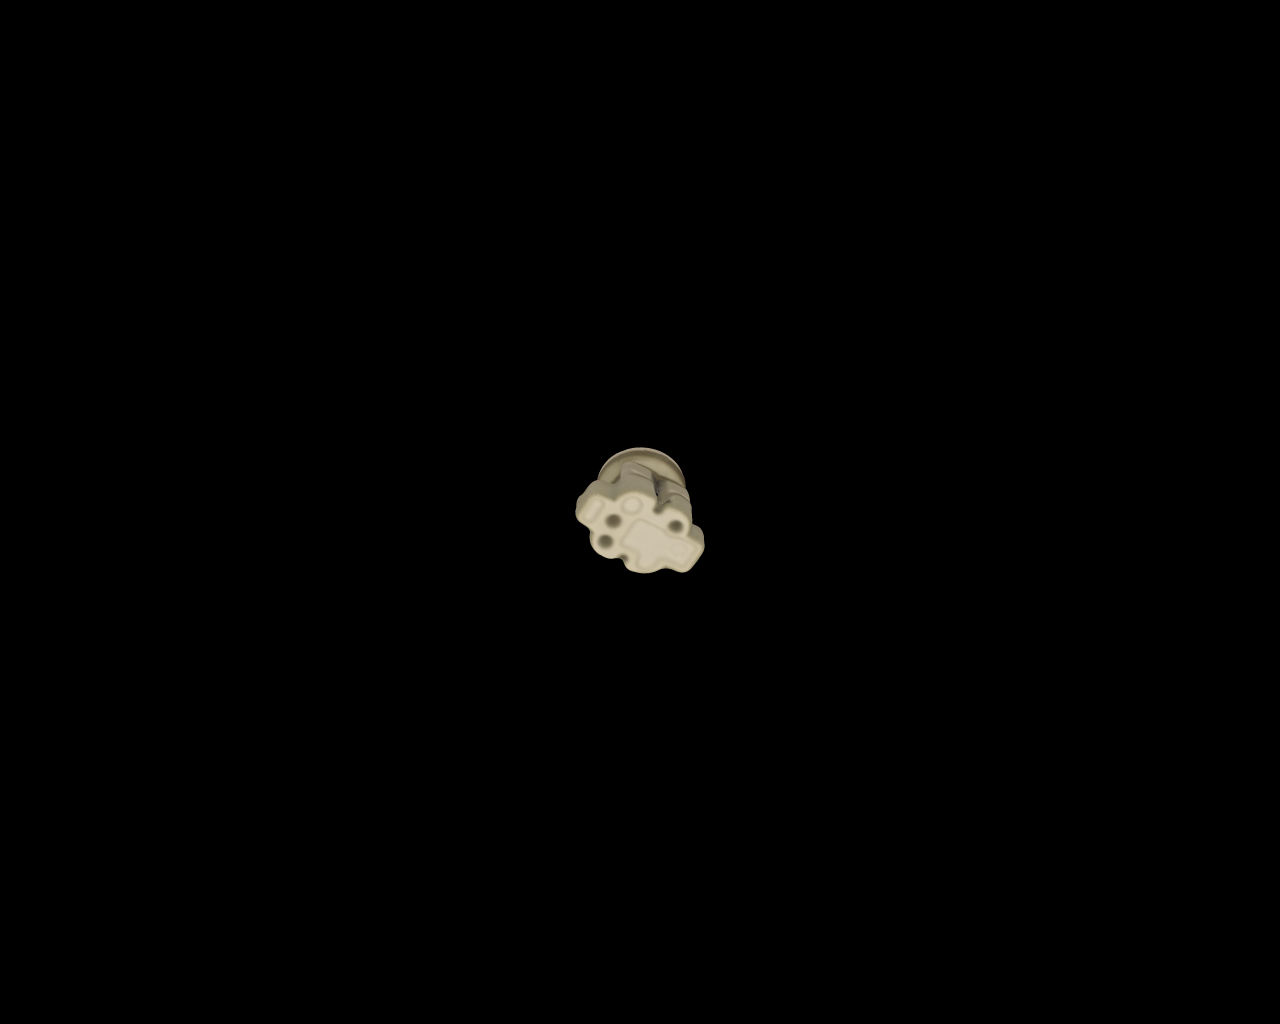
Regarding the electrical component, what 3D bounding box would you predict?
[{"bbox_3d":[0.001,-0.003,0.650,0.078,0.058,0.057,26,30,-17],"label":"electrical component"}]
